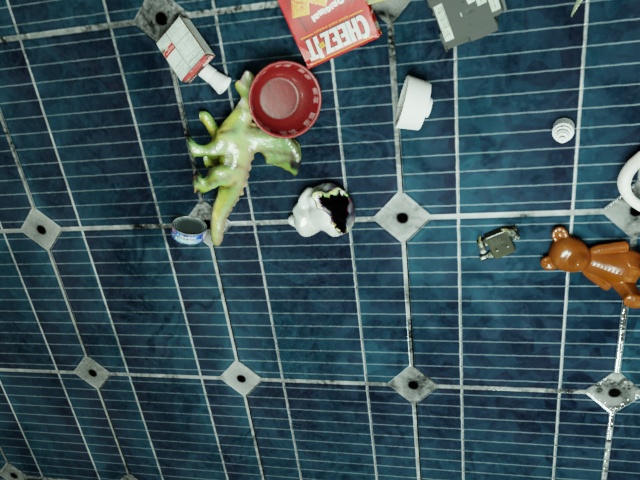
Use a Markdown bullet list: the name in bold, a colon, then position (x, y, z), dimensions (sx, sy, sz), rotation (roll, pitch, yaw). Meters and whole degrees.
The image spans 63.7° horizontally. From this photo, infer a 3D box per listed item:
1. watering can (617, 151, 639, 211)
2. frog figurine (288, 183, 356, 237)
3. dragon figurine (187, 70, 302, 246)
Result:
- **watering can**: position (0.773, -0.135, 0.997), dimensions (0.348, 0.106, 0.220), rotation (7, 115, 9)
- **frog figurine**: position (0.004, -0.061, 1.216), dimensions (0.136, 0.125, 0.158), rotation (36, 154, -16)
- **dragon figurine**: position (-0.164, -0.180, 1.186), dimensions (0.243, 0.124, 0.403), rotation (-3, 114, 4)
